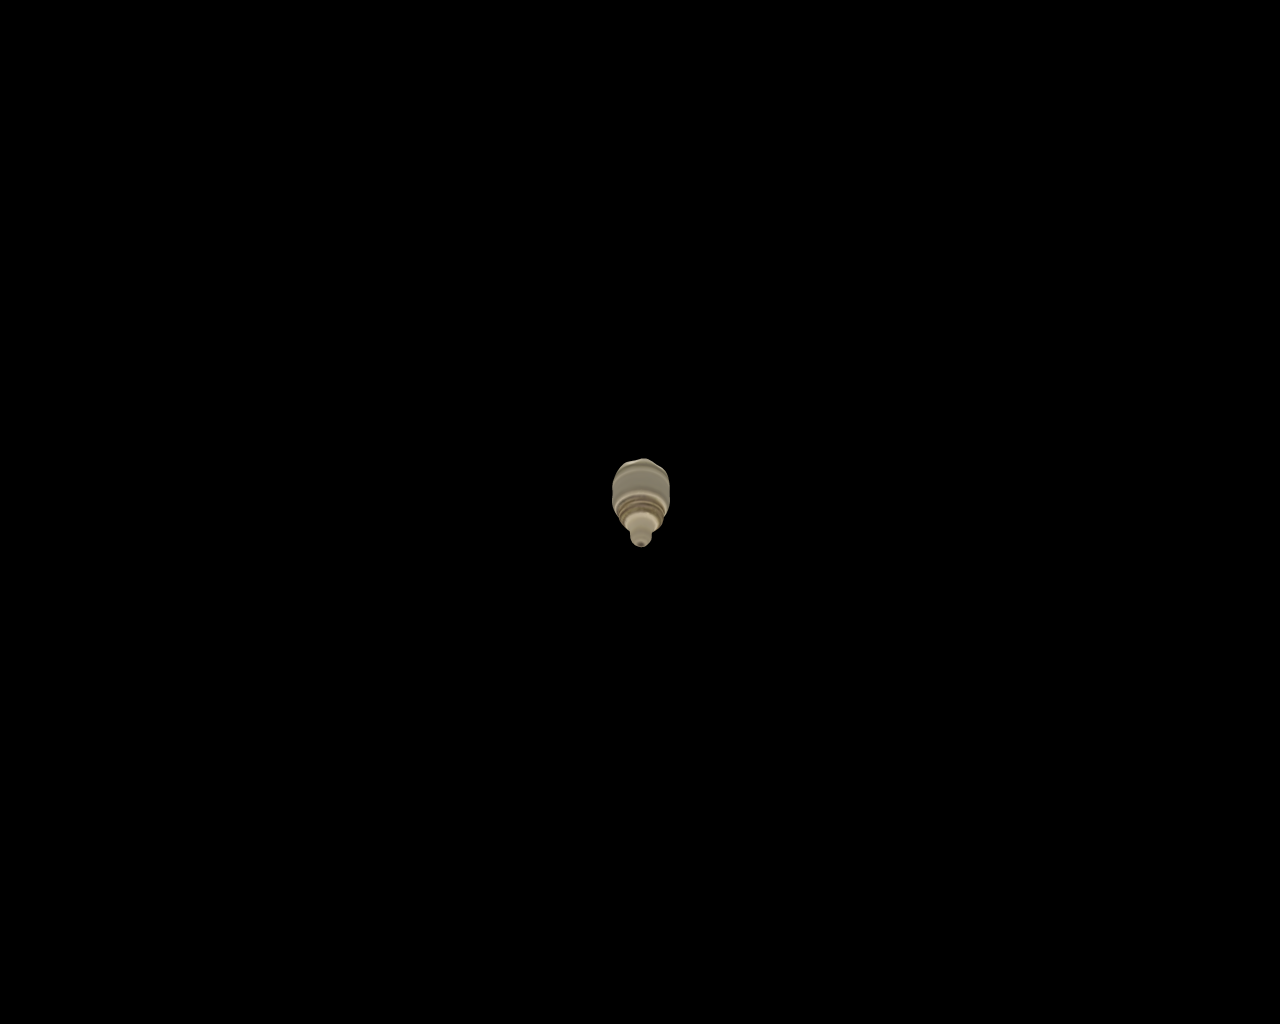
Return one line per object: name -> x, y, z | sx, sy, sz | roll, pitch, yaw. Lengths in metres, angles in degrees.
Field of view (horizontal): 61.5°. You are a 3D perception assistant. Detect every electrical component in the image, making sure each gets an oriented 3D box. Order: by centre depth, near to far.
electrical component -> 0.001, -0.003, 0.650 | 0.035, 0.061, 0.035 | 0, -43, 0
